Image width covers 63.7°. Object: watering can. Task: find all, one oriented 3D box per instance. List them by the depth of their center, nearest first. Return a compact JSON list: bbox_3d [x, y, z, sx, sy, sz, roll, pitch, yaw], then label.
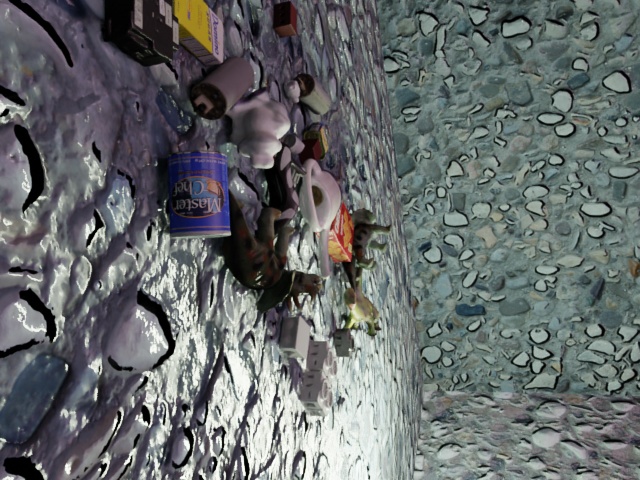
[{"bbox_3d":[0.005,-0.078,1.541,0.104,0.344,0.227,-6,15,17],"label":"watering can"}]

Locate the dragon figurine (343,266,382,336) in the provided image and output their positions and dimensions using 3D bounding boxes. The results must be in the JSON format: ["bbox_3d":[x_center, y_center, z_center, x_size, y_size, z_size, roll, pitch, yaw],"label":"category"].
[{"bbox_3d":[0.161,0.217,1.904,0.122,0.242,0.412,0,5,18],"label":"dragon figurine"}]

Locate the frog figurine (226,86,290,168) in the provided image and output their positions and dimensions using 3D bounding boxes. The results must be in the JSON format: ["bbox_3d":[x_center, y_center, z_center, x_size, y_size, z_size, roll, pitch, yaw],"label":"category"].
[{"bbox_3d":[-0.126,-0.230,1.114,0.138,0.160,0.122,-22,-3,-12],"label":"frog figurine"}]
